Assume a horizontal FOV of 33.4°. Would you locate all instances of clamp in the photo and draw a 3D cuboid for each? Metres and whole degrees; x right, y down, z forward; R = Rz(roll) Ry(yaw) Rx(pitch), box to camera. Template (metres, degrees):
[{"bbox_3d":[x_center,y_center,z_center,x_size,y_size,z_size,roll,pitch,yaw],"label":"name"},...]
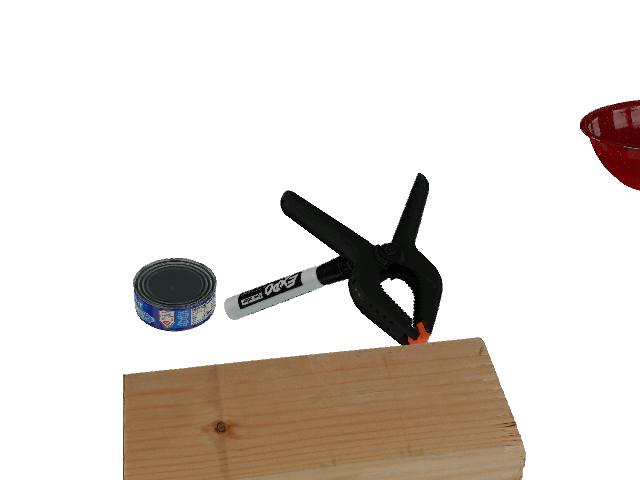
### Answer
[{"bbox_3d":[0.054,0.018,1.065,0.164,0.210,0.036,-4,-36,-14],"label":"clamp"}]

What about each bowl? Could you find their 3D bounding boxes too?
[{"bbox_3d":[0.319,-0.083,0.974,0.162,0.055,0.162,-5,23,2],"label":"bowl"}]

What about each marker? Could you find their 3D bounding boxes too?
[{"bbox_3d":[-0.025,0.037,0.839,0.121,0.020,0.020,-21,-11,31],"label":"marker"}]

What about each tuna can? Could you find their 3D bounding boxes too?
[{"bbox_3d":[-0.152,0.056,1.114,0.086,0.034,0.086,3,35,-2],"label":"tuna can"}]

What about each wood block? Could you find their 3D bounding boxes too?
[{"bbox_3d":[-0.002,0.124,0.597,0.206,0.090,0.091,-5,39,-6],"label":"wood block"}]
